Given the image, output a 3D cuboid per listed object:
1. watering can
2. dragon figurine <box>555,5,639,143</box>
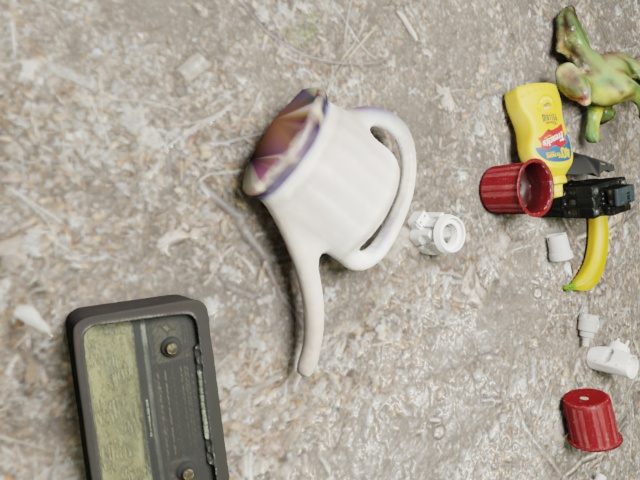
[{"bbox_3d":[0.002,-0.031,0.618,0.222,0.104,0.352,37,70,-26],"label":"watering can"},{"bbox_3d":[0.532,-0.341,0.971,0.240,0.121,0.418,51,50,-15],"label":"dragon figurine"}]
